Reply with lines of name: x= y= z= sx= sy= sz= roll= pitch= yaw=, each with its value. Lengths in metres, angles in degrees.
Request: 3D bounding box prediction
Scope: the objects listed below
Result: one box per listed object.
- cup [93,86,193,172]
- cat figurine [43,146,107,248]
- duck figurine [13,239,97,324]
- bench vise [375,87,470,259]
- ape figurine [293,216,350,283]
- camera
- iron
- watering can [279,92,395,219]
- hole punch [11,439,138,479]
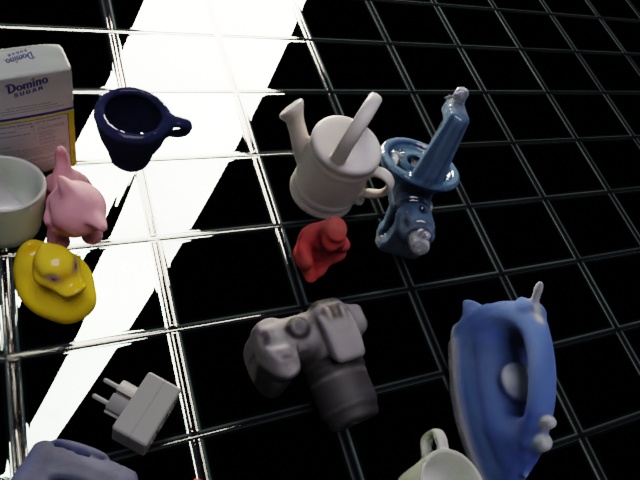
cup: x=-0.228 y=-0.133 z=0.739 sx=0.118 sy=0.095 sz=0.091 roll=2 pitch=59 yaw=-20
cat figurine: x=-0.281 y=-0.047 z=0.650 sx=0.067 sy=0.117 sz=0.127 roll=-11 pitch=64 yaw=-27
duck figurine: x=-0.287 y=0.033 z=0.618 sx=0.104 sy=0.086 sz=0.078 roll=45 pitch=55 yaw=10
bench vise: x=0.155 y=-0.085 z=0.783 sx=0.122 sy=0.219 sz=0.207 roll=-2 pitch=60 yaw=-22
ape figurine: x=0.007 y=0.003 z=0.748 sx=0.078 sy=0.092 sz=0.076 roll=1 pitch=59 yaw=-21
camera: x=0.004 y=0.146 z=0.652 sx=0.143 sy=0.100 sz=0.136 roll=-11 pitch=64 yaw=-27
iron: x=0.242 y=0.181 z=0.698 sx=0.119 sy=0.141 sz=0.258 roll=13 pitch=56 yaw=-13
watering can: x=0.024 y=-0.122 z=0.770 sx=0.173 sy=0.194 sz=0.101 roll=15 pitch=55 yaw=-12
hole punch: x=-0.228 y=0.234 z=0.511 sx=0.109 sy=0.091 sz=0.101 roll=22 pitch=54 yaw=-7
